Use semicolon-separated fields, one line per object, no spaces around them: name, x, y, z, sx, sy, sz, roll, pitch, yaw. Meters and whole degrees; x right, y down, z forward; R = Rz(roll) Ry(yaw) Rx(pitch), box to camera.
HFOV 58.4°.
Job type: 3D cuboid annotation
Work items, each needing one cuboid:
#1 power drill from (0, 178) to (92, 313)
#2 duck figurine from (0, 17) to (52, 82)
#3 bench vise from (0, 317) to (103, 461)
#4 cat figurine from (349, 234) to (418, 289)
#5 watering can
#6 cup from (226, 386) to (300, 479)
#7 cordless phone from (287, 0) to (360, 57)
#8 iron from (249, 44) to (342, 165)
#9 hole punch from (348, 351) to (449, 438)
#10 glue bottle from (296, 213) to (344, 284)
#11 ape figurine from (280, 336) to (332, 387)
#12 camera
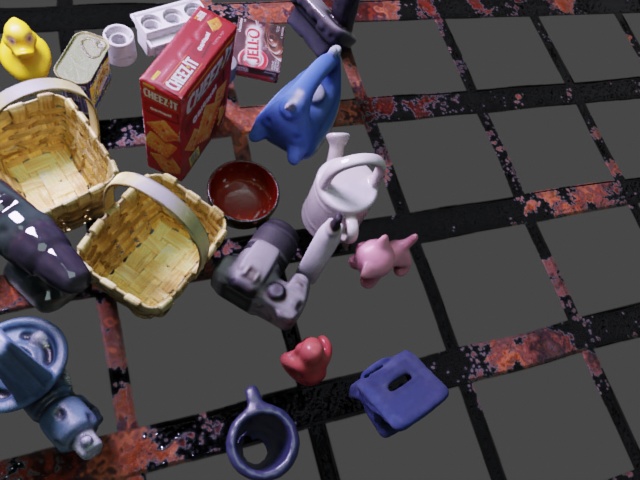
power drill;-0.363;0.014;0.723;0.229;0.208;0.076;41;62;6
duck figurine;-0.479;-0.318;0.918;0.078;0.086;0.104;-17;71;-22
bench vise;-0.324;0.155;0.661;0.207;0.219;0.121;28;61;-1
cat figurine;0.099;0.024;0.896;0.128;0.117;0.067;-23;73;-23
watering can;0.035;-0.084;0.886;0.101;0.194;0.172;-24;74;-24
cup;-0.083;0.256;0.750;0.092;0.095;0.117;-10;68;-19
cordless phone;0.018;-0.449;1.058;0.094;0.185;0.147;-39;80;-27
iron;-0.014;-0.260;0.985;0.118;0.141;0.258;30;61;0
hole punch;0.112;0.217;0.823;0.109;0.091;0.101;-28;75;-25
glue bottle;0.008;0.003;0.849;0.037;0.173;0.078;28;61;0
ape figurine;-0.015;0.165;0.813;0.078;0.092;0.076;-2;66;-16
camera;-0.070;0.040;0.852;0.143;0.100;0.137;30;61;0
